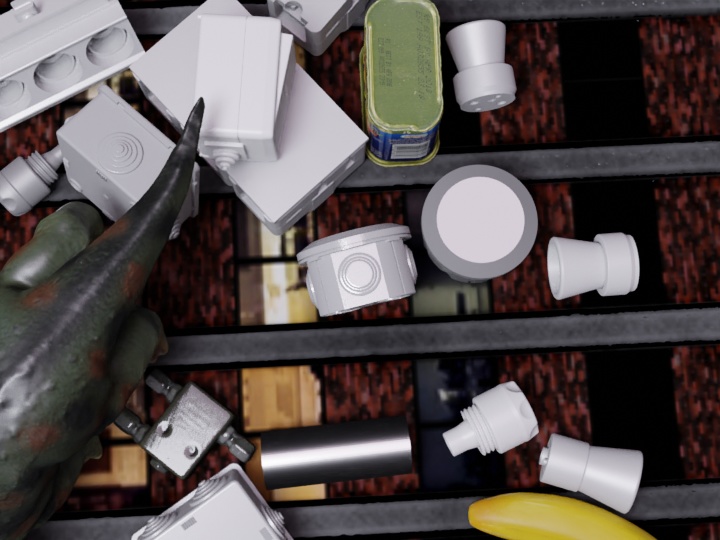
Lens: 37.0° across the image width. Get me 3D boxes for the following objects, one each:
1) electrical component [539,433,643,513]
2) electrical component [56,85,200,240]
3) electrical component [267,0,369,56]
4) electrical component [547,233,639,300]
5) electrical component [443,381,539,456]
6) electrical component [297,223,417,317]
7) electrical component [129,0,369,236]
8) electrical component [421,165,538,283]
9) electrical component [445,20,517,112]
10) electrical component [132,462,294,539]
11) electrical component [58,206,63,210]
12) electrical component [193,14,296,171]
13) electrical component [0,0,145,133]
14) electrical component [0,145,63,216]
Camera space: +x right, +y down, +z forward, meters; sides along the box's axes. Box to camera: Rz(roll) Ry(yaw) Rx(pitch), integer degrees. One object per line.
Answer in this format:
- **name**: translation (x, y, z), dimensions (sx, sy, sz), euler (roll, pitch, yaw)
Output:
- **electrical component**: translation (0.157, 0.137, 0.741), dimensions (0.065, 0.044, 0.044), euler (16, 81, 7)
- **electrical component**: translation (-0.160, -0.066, 0.742), dimensions (0.100, 0.099, 0.048), euler (41, 70, 5)
- **electrical component**: translation (-0.022, -0.209, 0.787), dimensions (0.050, 0.055, 0.089), euler (39, 82, 5)
- **electrical component**: translation (0.165, -0.003, 0.762), dimensions (0.055, 0.045, 0.045), euler (-4, 81, -2)
- **electrical component**: translation (0.088, 0.107, 0.744), dimensions (0.062, 0.043, 0.043), euler (-26, 82, -3)
- **electrical component**: translation (0.000, 0.000, 0.742), dimensions (0.080, 0.080, 0.051), euler (-14, 87, -3)
- **electrical component**: translation (-0.077, -0.110, 0.767), dimensions (0.089, 0.061, 0.150), euler (-42, 84, -7)
- **electrical component**: translation (0.082, -0.030, 0.762), dimensions (0.080, 0.051, 0.080), euler (0, 81, -1)
- **electrical component**: translation (0.089, -0.148, 0.784), dimensions (0.045, 0.045, 0.055), euler (-9, 81, -2)
- **electrical component**: translation (-0.093, 0.192, 0.717), dimensions (0.100, 0.048, 0.099), euler (-35, 95, -6)
- **electrical component**: translation (-0.195, -0.014, 0.759), dimensions (0.055, 0.045, 0.045), euler (39, 82, 5)
- **electrical component**: translation (-0.075, -0.111, 0.703), dimensions (0.061, 0.061, 0.096), euler (3, 81, 0)
- **electrical component**: translation (-0.225, -0.160, 0.771), dimensions (0.121, 0.078, 0.063), euler (-28, 60, -5)
- **electrical component**: translation (-0.234, -0.069, 0.773), dimensions (0.061, 0.035, 0.035), euler (-41, 84, -9)
